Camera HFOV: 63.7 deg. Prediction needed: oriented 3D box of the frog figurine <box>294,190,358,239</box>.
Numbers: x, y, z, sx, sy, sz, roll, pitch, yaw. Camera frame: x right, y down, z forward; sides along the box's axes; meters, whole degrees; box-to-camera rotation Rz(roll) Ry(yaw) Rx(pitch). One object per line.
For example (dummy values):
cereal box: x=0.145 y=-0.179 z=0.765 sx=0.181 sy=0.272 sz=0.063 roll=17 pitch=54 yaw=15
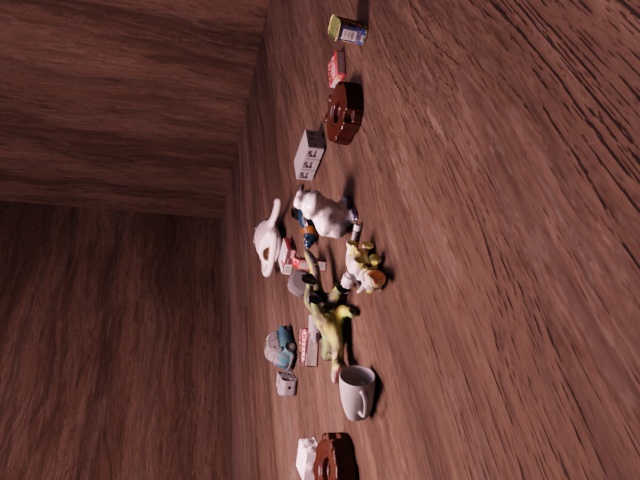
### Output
frog figurine: x=0.004 y=-0.070 z=1.383 sx=0.159 sy=0.140 sz=0.120 roll=4 pitch=-37 yaw=-17

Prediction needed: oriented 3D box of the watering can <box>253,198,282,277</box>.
watering can: x=-0.202 y=-0.027 z=2.095 sx=0.104 sy=0.343 sz=0.227 roll=4 pitch=18 yaw=-18

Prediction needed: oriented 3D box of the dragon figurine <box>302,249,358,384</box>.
dragon figurine: x=0.007 y=0.220 z=1.403 sx=0.122 sy=0.238 sz=0.418 roll=-2 pitch=28 yaw=-13
